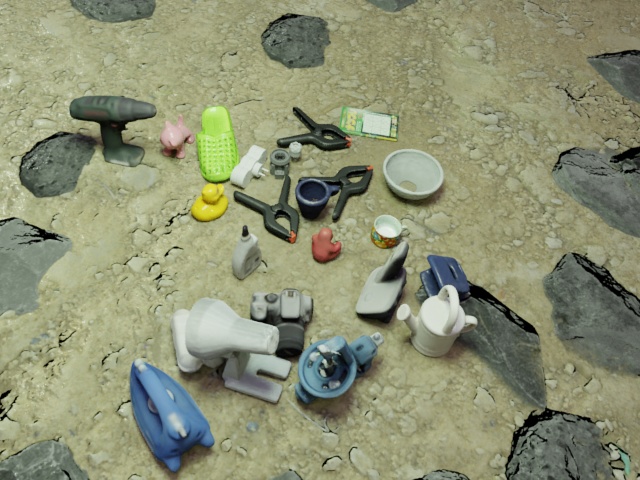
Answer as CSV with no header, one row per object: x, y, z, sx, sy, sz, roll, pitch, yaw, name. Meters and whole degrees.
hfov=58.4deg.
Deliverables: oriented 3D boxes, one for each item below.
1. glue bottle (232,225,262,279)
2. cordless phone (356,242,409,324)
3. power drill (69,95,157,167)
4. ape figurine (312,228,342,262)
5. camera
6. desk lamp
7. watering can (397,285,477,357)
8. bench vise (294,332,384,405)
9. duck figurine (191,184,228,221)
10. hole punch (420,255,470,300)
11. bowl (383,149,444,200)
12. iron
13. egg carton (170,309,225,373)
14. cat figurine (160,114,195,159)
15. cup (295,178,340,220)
-0.171,0.020,1.331,0.037,0.173,0.078,38,59,19,glue bottle
0.151,0.093,1.308,0.094,0.185,0.148,20,55,8,cordless phone
-0.522,-0.291,1.488,0.229,0.208,0.075,11,54,1,power drill
0.013,0.005,1.412,0.077,0.092,0.076,35,58,18,ape figurine
-0.085,0.183,1.269,0.143,0.101,0.137,2,55,-5,camera
-0.161,0.219,1.165,0.203,0.213,0.118,16,55,5,desk lamp
0.259,0.174,1.257,0.173,0.194,0.100,-14,57,-16,watering can
0.038,0.231,1.176,0.121,0.220,0.208,35,58,18,bench vise
-0.283,-0.104,1.459,0.105,0.086,0.077,-36,65,-27,duck figurine
0.307,0.088,1.388,0.101,0.091,0.108,-10,57,-13,hole punch
0.250,-0.167,1.572,0.167,0.075,0.167,3,55,-4,bowl
-0.316,0.313,1.125,0.119,0.141,0.257,-31,63,-25,iron
-0.264,0.213,1.246,0.107,0.069,0.150,-12,57,-15,egg carton
-0.393,-0.286,1.556,0.067,0.118,0.128,12,54,3,cat figurine
-0.009,-0.102,1.483,0.118,0.095,0.091,-13,57,-15,cup
